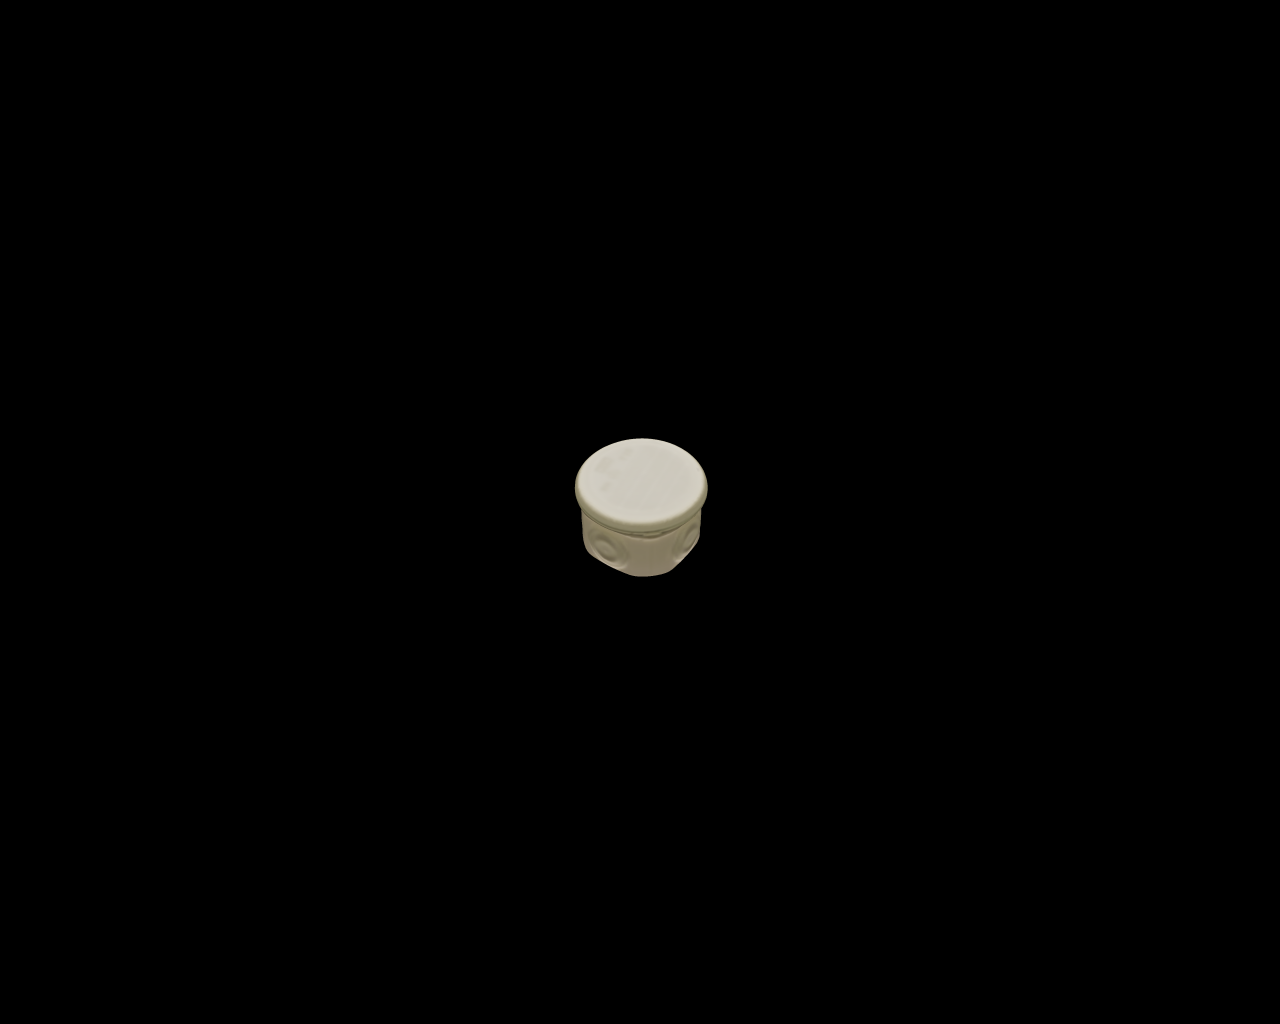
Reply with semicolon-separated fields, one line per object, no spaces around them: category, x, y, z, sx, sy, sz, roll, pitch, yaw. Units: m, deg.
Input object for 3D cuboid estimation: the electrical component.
electrical component;0.001;-0.003;0.650;0.080;0.050;0.080;0;44;0
